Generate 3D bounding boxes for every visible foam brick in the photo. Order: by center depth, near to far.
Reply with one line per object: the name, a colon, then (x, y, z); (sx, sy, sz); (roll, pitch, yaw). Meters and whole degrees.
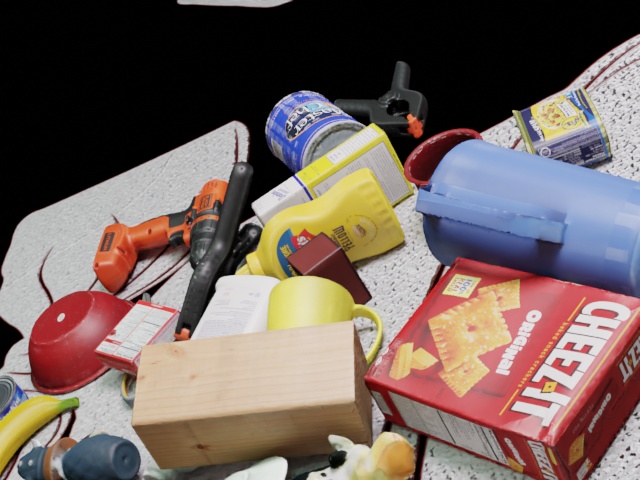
foam brick: (0.010, 0.041, 1.152); (0.051, 0.078, 0.053); (-37, 31, -8)

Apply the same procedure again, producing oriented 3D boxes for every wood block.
wood block: (-0.060, 0.147, 0.997); (0.206, 0.091, 0.090); (-8, 49, 10)

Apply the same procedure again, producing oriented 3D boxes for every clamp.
clamp: (-0.115, 0.030, 1.259); (0.036, 0.164, 0.210); (17, 72, 11)
clamp: (0.101, -0.184, 1.417); (0.120, 0.039, 0.172); (-42, 37, -7)

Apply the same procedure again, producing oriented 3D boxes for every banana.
banana: (-0.361, 0.244, 1.217); (0.070, 0.037, 0.197); (2, 45, 44)

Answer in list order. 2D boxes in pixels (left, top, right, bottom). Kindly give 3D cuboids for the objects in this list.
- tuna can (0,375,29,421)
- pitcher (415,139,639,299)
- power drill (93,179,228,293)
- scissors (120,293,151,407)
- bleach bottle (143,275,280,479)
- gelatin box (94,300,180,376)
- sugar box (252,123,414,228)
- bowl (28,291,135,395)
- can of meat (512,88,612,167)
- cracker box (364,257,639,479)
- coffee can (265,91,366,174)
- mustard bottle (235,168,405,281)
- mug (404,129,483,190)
tuna can: (-0.399, 0.208, 1.300); (0.086, 0.033, 0.086); (-21, 34, 15)
pitcher: (0.217, -0.013, 0.998); (0.149, 0.145, 0.243); (-44, 37, -24)
power drill: (-0.200, 0.006, 1.391); (0.188, 0.057, 0.184); (-18, 31, 15)
scissors: (-0.188, 0.117, 1.268); (0.096, 0.016, 0.201); (-17, 35, 18)
bleach bottle: (-0.117, 0.149, 1.124); (0.103, 0.068, 0.250); (-3, 44, 39)
gelatin box: (-0.208, 0.115, 1.242); (0.073, 0.030, 0.089); (9, 49, 42)
sugar box: (0.016, -0.050, 1.254); (0.176, 0.093, 0.048); (-32, 31, -2)
bowl: (-0.307, 0.114, 1.333); (0.162, 0.055, 0.162); (-22, 33, 15)
can of meat: (0.266, -0.117, 1.173); (0.084, 0.057, 0.102); (-21, 34, 12)
cracker box: (0.167, 0.108, 0.936); (0.214, 0.072, 0.164); (13, 53, 47)
coffee can: (0.002, -0.121, 1.353); (0.102, 0.102, 0.140); (-35, 32, -6)
mustard bottle: (-0.008, 0.002, 1.199); (0.192, 0.096, 0.058); (-27, 32, 7)
mug: (0.160, -0.064, 1.163); (0.117, 0.081, 0.093); (-9, 38, 31)
